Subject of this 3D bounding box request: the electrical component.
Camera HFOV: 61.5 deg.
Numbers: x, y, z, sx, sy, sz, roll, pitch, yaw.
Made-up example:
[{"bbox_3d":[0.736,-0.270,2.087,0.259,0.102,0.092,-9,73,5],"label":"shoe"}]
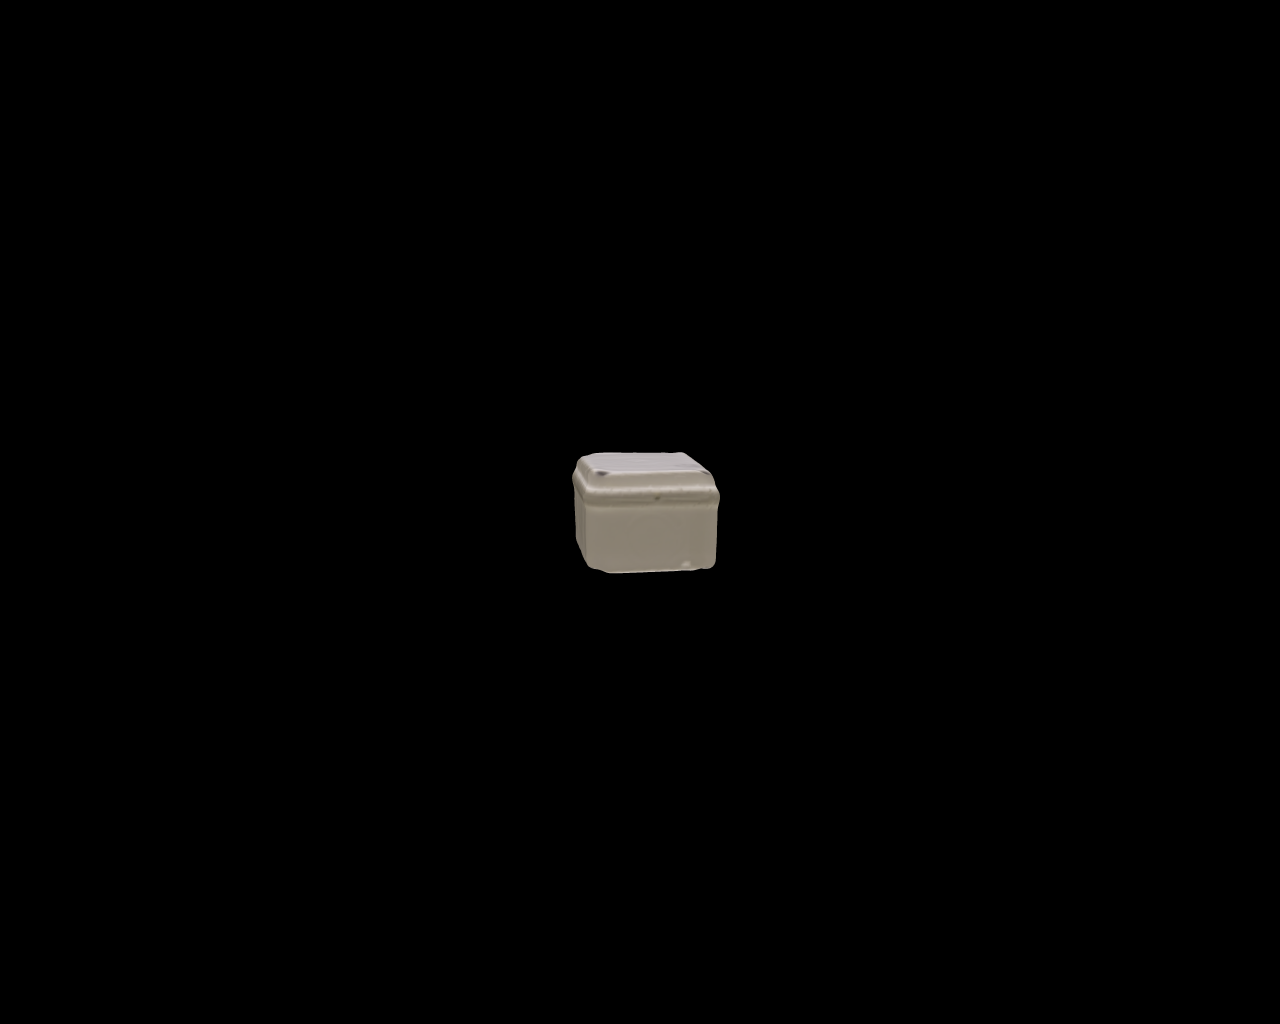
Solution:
[{"bbox_3d":[0.001,-0.003,0.650,0.078,0.057,0.113,-1,9,-7],"label":"electrical component"}]
